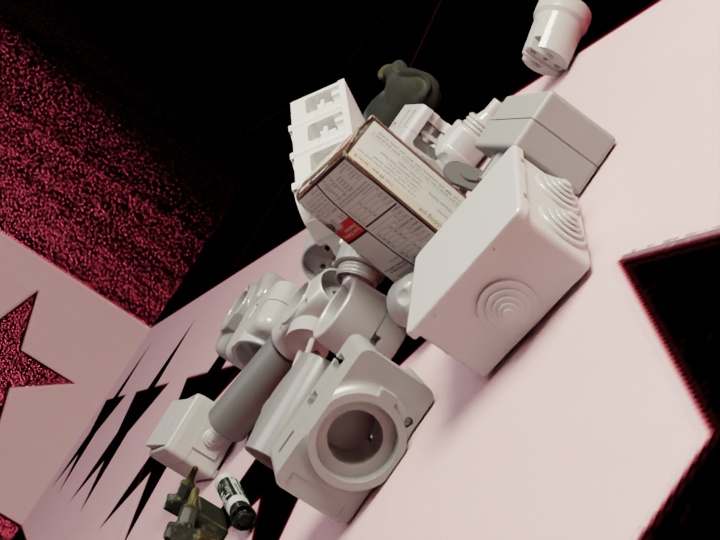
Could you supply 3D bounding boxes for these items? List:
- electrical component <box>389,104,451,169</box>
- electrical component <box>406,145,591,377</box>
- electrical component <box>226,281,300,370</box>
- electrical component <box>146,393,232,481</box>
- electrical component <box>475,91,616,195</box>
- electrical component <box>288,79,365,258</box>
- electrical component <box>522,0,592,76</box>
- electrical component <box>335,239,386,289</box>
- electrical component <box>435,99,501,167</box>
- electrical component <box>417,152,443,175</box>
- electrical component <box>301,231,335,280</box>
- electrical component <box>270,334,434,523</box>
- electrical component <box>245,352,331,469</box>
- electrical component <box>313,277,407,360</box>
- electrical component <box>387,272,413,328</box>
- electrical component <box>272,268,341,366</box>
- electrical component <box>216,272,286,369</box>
[{"bbox_3d":[0.050,-0.106,0.929,0.055,0.050,0.089,-55,11,2],"label":"electrical component"},{"bbox_3d":[0.071,-0.004,0.555,0.099,0.048,0.099,-50,12,25],"label":"electrical component"},{"bbox_3d":[-0.080,0.060,0.984,0.095,0.054,0.059,-41,18,51],"label":"electrical component"},{"bbox_3d":[-0.155,0.155,1.007,0.061,0.061,0.096,-60,12,-22],"label":"electrical component"},{"bbox_3d":[0.094,-0.058,0.619,0.075,0.047,0.083,-55,11,1],"label":"electrical component"},{"bbox_3d":[-0.019,-0.085,0.932,0.062,0.089,0.150,-22,35,10],"label":"electrical component"},{"bbox_3d":[0.139,-0.167,0.766,0.046,0.040,0.040,-66,14,-19],"label":"electrical component"},{"bbox_3d":[0.000,0.000,0.855,0.048,0.048,0.062,-37,29,59],"label":"electrical component"},{"bbox_3d":[0.086,-0.102,0.812,0.061,0.035,0.035,-50,12,15],"label":"electrical component"},{"bbox_3d":[0.026,-0.054,0.812,0.080,0.080,0.051,-56,17,-4],"label":"electrical component"},{"bbox_3d":[-0.032,-0.022,1.047,0.043,0.043,0.081,-51,12,20],"label":"electrical component"},{"bbox_3d":[-0.005,0.089,0.604,0.089,0.050,0.056,-55,11,1],"label":"electrical component"},{"bbox_3d":[-0.047,0.103,0.754,0.077,0.043,0.079,-59,12,-20],"label":"electrical component"},{"bbox_3d":[0.001,0.038,0.729,0.055,0.047,0.055,-53,12,16],"label":"electrical component"},{"bbox_3d":[0.033,0.021,0.681,0.035,0.035,0.061,-59,9,-16],"label":"electrical component"},{"bbox_3d":[-0.039,0.049,0.873,0.077,0.044,0.079,-47,15,36],"label":"electrical component"},{"bbox_3d":[-0.100,0.053,1.073,0.095,0.059,0.053,-51,12,20],"label":"electrical component"}]
